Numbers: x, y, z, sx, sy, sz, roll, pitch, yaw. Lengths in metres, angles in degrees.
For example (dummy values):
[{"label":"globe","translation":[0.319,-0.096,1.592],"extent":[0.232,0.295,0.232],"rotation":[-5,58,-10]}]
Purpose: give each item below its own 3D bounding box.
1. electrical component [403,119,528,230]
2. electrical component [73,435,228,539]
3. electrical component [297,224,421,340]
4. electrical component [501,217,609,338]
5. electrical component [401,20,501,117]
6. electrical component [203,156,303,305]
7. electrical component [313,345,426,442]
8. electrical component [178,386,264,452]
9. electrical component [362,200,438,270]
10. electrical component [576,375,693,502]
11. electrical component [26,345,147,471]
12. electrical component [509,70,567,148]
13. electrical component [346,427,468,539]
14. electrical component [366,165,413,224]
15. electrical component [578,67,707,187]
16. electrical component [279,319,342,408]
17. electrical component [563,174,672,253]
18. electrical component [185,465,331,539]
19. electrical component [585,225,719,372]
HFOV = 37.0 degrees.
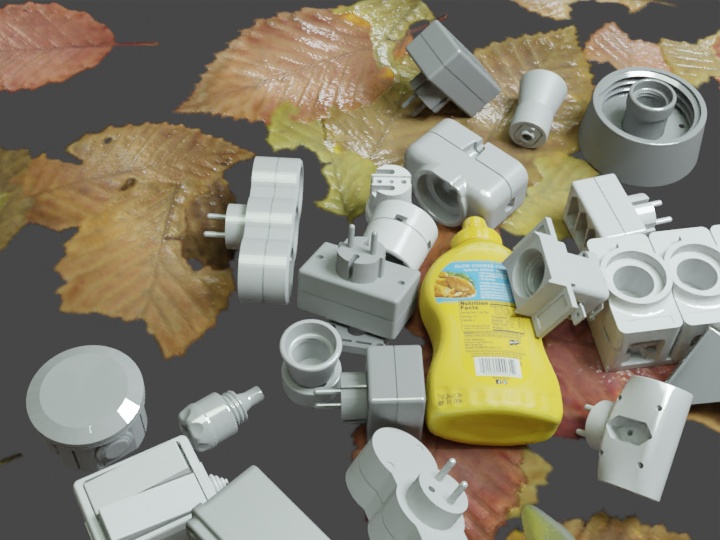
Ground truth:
[{"label":"electrical component","translation":[0.084,-0.075,0.901],"extent":[0.095,0.053,0.059],"rotation":[37,60,24]},{"label":"electrical component","translation":[-0.133,0.155,0.711],"extent":[0.096,0.061,0.061],"rotation":[-22,56,-18]},{"label":"electrical component","translation":[0.000,0.000,0.816],"extent":[0.083,0.075,0.047],"rotation":[18,37,18]},{"label":"electrical component","translation":[0.145,0.008,0.793],"extent":[0.064,0.042,0.081],"rotation":[13,50,-30]},{"label":"electrical component","translation":[0.070,-0.167,0.967],"extent":[0.076,0.083,0.047],"rotation":[-41,55,16]},{"label":"electrical component","translation":[-0.088,-0.034,0.865],"extent":[0.074,0.052,0.138],"rotation":[3,52,1]},{"label":"electrical component","translation":[0.005,0.091,0.762],"extent":[0.077,0.065,0.047],"rotation":[-1,52,-2]},{"label":"electrical component","translation":[-0.097,0.102,0.770],"extent":[0.061,0.035,0.035],"rotation":[-28,58,-24]},{"label":"electrical component","translation":[0.028,-0.020,0.857],"extent":[0.055,0.055,0.047],"rotation":[20,58,13]},{"label":"electrical component","translation":[0.186,0.114,0.756],"extent":[0.079,0.043,0.077],"rotation":[11,78,51]},{"label":"electrical component","translation":[-0.191,0.098,0.760],"extent":[0.080,0.051,0.080],"rotation":[1,52,-1]},{"label":"electrical component","translation":[0.157,-0.142,0.965],"extent":[0.044,0.044,0.065],"rotation":[16,58,10]},{"label":"electrical component","translation":[0.045,0.153,0.691],"extent":[0.052,0.073,0.138],"rotation":[14,32,-35]},{"label":"electrical component","translation":[0.025,-0.059,0.892],"extent":[0.040,0.046,0.040],"rotation":[1,52,-1]},{"label":"electrical component","translation":[0.251,-0.133,0.946],"extent":[0.108,0.060,0.108],"rotation":[1,52,-1]},{"label":"electrical component","translation":[-0.036,0.069,0.784],"extent":[0.045,0.055,0.045],"rotation":[1,52,-1]},{"label":"electrical component","translation":[0.217,-0.041,0.883],"extent":[0.077,0.047,0.065],"rotation":[-12,53,-11]},{"label":"electrical component","translation":[-0.050,0.192,0.654],"extent":[0.056,0.108,0.109],"rotation":[-36,61,-29]},{"label":"electrical component","translation":[0.254,0.017,0.829],"extent":[0.150,0.061,0.089],"rotation":[-6,52,-7]}]
